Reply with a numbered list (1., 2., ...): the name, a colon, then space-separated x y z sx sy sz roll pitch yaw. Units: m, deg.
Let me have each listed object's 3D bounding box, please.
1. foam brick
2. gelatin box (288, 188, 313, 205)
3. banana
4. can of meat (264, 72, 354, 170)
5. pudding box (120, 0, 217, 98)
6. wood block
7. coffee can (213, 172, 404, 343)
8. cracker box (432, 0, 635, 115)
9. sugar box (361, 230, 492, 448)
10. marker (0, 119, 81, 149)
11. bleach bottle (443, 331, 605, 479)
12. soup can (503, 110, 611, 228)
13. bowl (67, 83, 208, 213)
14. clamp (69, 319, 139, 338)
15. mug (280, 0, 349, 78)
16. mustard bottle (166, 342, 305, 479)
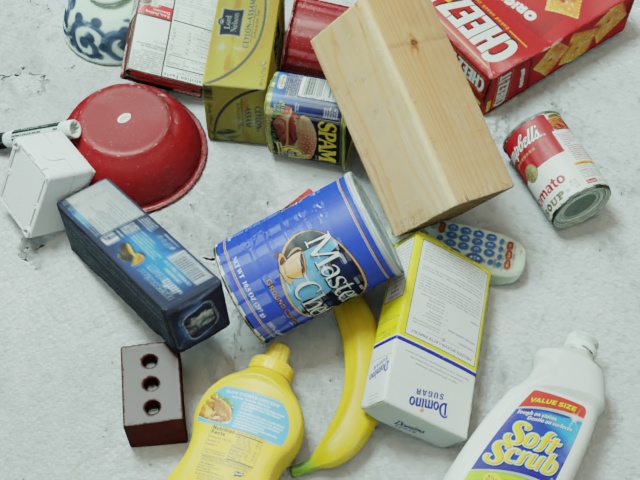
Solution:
1. foam brick: -0.147 0.137 0.944 0.053 0.051 0.078 -6 59 -6
2. gelatin box: -0.007 0.001 1.045 0.073 0.030 0.089 -39 68 -22
3. banana: 0.026 0.124 0.966 0.069 0.037 0.197 12 59 3
4. can of meat: -0.009 -0.122 1.080 0.084 0.102 0.057 11 61 7
5. pudding box: -0.158 -0.216 1.137 0.090 0.039 0.113 12 78 -19
6. wood block: 0.086 -0.119 1.001 0.090 0.090 0.206 -17 81 -39
7. coffee can: -0.010 0.016 0.958 0.140 0.102 0.103 -28 61 7
8. cracker box: 0.214 -0.258 1.188 0.213 0.072 0.164 -31 64 -19
9. sugar box: 0.099 0.089 0.968 0.093 0.048 0.176 28 59 -20
10. marker: -0.292 -0.105 1.077 0.121 0.020 0.020 -5 53 30
11. bleach bottle: 0.175 0.178 0.926 0.102 0.068 0.250 28 59 12
12. soup can: 0.238 -0.071 1.076 0.068 0.068 0.102 -20 62 -14
13. bowl: -0.197 -0.107 1.090 0.162 0.055 0.162 1 58 -2
14. clamp: -0.262 0.128 1.049 0.210 0.164 0.036 -38 42 24
15. mug: 0.007 -0.217 1.155 0.081 0.093 0.117 12 22 -1
16. mustard bottle: -0.066 0.173 0.921 0.096 0.058 0.191 13 59 14
